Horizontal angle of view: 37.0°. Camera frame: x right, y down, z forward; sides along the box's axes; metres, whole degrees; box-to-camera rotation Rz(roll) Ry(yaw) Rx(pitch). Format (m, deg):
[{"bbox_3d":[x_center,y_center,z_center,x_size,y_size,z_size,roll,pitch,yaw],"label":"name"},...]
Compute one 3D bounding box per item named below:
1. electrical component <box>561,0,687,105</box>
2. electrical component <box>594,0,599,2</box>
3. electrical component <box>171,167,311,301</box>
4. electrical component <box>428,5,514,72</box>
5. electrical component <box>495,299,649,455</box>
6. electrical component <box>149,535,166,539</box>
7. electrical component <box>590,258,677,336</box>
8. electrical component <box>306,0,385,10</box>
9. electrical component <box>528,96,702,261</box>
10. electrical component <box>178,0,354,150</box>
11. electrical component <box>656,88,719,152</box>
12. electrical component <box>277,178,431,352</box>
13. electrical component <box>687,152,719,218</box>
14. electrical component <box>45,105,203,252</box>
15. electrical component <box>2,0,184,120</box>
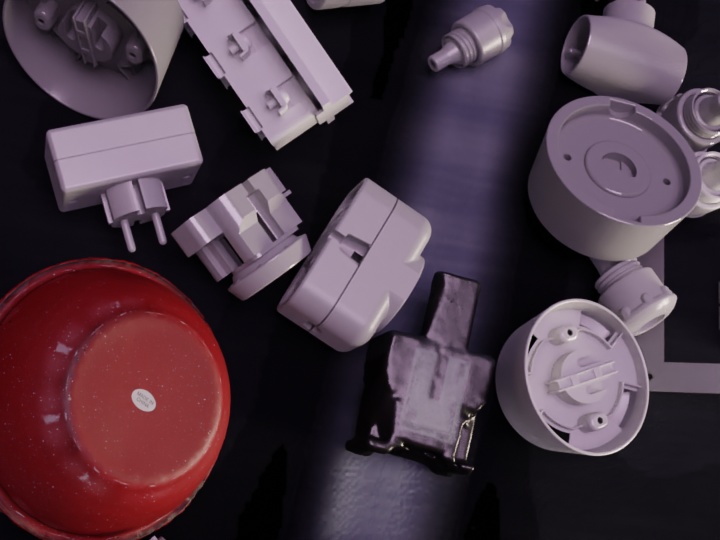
[{"bbox_3d":[0.189,-0.165,0.767,0.077,0.044,0.079,14,74,-14],"label":"electrical component"},{"bbox_3d":[0.170,-0.224,0.777,0.046,0.040,0.040,46,69,2],"label":"electrical component"},{"bbox_3d":[-0.066,-0.019,0.646,0.057,0.058,0.078,54,47,-4],"label":"electrical component"},{"bbox_3d":[0.073,-0.154,0.733,0.061,0.035,0.035,-33,89,-19],"label":"electrical component"},{"bbox_3d":[0.137,0.070,0.688,0.099,0.064,0.099,4,77,-16],"label":"electrical component"},{"bbox_3d":[-0.104,0.199,0.591,0.056,0.050,0.089,-40,91,-22],"label":"electrical component"},{"bbox_3d":[0.179,0.011,0.727,0.048,0.048,0.062,-22,67,-21],"label":"electrical component"},{"bbox_3d":[-0.008,-0.200,0.708,0.047,0.055,0.055,-7,80,-23],"label":"electrical component"},{"bbox_3d":[0.165,-0.056,0.722,0.108,0.060,0.108,7,56,-11],"label":"electrical component"},{"bbox_3d":[-0.064,-0.140,0.670,0.063,0.079,0.121,-34,90,1],"label":"electrical component"},{"bbox_3d":[0.243,-0.108,0.761,0.048,0.062,0.048,4,77,-17],"label":"electrical component"},{"bbox_3d":[0.000,0.000,0.666,0.059,0.054,0.095,34,70,-8],"label":"electrical component"},{"bbox_3d":[0.242,-0.062,0.751,0.043,0.062,0.043,4,77,-17],"label":"electrical component"},{"bbox_3d":[-0.136,-0.048,0.637,0.083,0.047,0.075,-15,83,-20],"label":"electrical component"},{"bbox_3d":[-0.154,-0.142,0.628,0.099,0.099,0.064,27,66,-10],"label":"electrical component"}]
